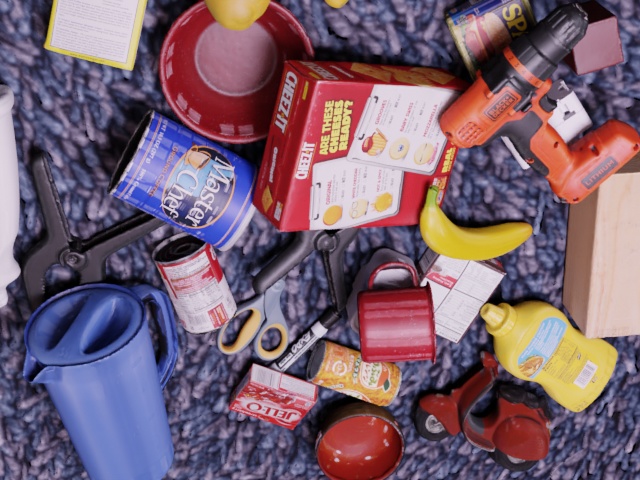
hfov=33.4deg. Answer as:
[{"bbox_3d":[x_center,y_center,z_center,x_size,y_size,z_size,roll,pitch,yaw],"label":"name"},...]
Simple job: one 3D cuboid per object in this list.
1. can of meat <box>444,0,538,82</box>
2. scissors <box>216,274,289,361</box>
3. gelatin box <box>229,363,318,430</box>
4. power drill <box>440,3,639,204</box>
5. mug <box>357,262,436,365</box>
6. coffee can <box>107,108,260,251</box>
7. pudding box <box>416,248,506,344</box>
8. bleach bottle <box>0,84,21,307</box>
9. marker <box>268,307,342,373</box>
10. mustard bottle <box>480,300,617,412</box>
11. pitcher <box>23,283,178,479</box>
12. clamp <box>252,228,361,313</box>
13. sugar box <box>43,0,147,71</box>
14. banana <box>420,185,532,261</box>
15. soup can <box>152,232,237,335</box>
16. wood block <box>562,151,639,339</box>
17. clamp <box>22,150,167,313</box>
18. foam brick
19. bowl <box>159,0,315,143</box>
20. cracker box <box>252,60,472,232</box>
[{"bbox_3d":[0.188,-0.214,1.132,0.084,0.057,0.102,-25,115,9],"label":"can of meat"},{"bbox_3d":[-0.042,0.067,1.267,0.096,0.016,0.202,37,102,-27],"label":"scissors"},{"bbox_3d":[-0.057,0.193,1.303,0.089,0.030,0.073,21,137,-14],"label":"gelatin box"},{"bbox_3d":[0.244,-0.134,1.100,0.187,0.057,0.185,33,119,-27],"label":"power drill"},{"bbox_3d":[0.083,0.082,1.186,0.081,0.093,0.117,-4,85,1],"label":"mug"},{"bbox_3d":[-0.142,-0.064,1.145,0.140,0.103,0.103,27,110,-17],"label":"coffee can"},{"bbox_3d":[0.153,0.059,1.270,0.090,0.039,0.114,25,113,-18],"label":"pudding box"},{"bbox_3d":[-0.366,-0.039,1.157,0.102,0.068,0.251,-4,118,-4],"label":"bleach bottle"},{"bbox_3d":[-0.018,0.124,1.295,0.020,0.020,0.121,39,106,-21],"label":"marker"},{"bbox_3d":[0.268,0.128,1.292,0.191,0.058,0.096,32,93,-25],"label":"mustard bottle"},{"bbox_3d":[-0.234,0.173,1.229,0.149,0.145,0.243,-7,129,1],"label":"pitcher"},{"bbox_3d":[-0.008,0.001,1.218,0.120,0.039,0.171,3,109,-28],"label":"clamp"},{"bbox_3d":[-0.215,-0.268,1.071,0.093,0.048,0.176,12,110,-11],"label":"sugar box"},{"bbox_3d":[0.169,-0.007,1.198,0.197,0.037,0.070,16,123,-47],"label":"banana"},{"bbox_3d":[-0.142,0.049,1.218,0.068,0.068,0.102,-18,117,3],"label":"soup can"},{"bbox_3d":[0.343,0.000,1.232,0.090,0.091,0.206,-4,116,-5],"label":"wood block"},{"bbox_3d":[-0.266,0.013,1.205,0.164,0.036,0.210,16,115,-15],"label":"clamp"},{"bbox_3d":[0.282,-0.215,1.129,0.051,0.078,0.053,-16,116,3],"label":"foam brick"},{"bbox_3d":[-0.087,-0.185,1.117,0.162,0.055,0.162,-2,116,-5],"label":"bowl"},{"bbox_3d":[0.047,-0.099,1.119,0.213,0.072,0.164,-3,119,-35],"label":"cracker box"}]
